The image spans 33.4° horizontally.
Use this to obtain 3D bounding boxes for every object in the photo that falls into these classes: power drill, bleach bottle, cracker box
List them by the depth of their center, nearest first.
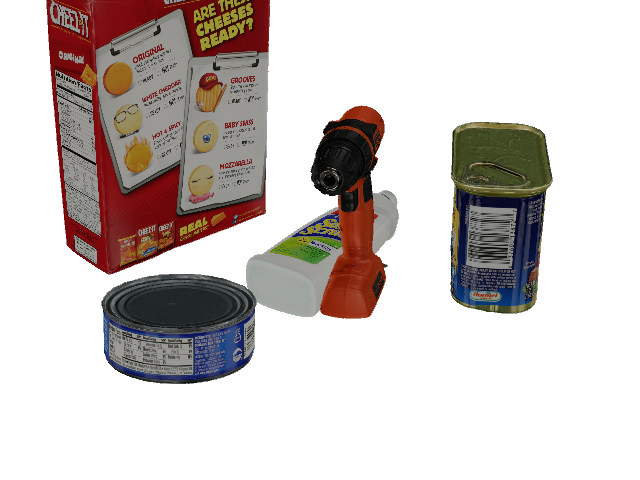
[{"bbox_3d":[-0.120,-0.102,0.820,0.163,0.214,0.072,-23,36,-40],"label":"cracker box"},{"bbox_3d":[0.029,-0.023,1.030,0.057,0.188,0.184,5,23,13],"label":"power drill"},{"bbox_3d":[0.018,0.001,1.329,0.103,0.068,0.250,16,36,27],"label":"bleach bottle"}]

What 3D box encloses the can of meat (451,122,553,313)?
[{"bbox_3d":[0.107,-0.015,0.653,0.057,0.084,0.102,3,27,6],"label":"can of meat"}]

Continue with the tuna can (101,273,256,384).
[{"bbox_3d":[-0.079,0.049,0.600,0.086,0.034,0.086,2,18,-1],"label":"tuna can"}]
